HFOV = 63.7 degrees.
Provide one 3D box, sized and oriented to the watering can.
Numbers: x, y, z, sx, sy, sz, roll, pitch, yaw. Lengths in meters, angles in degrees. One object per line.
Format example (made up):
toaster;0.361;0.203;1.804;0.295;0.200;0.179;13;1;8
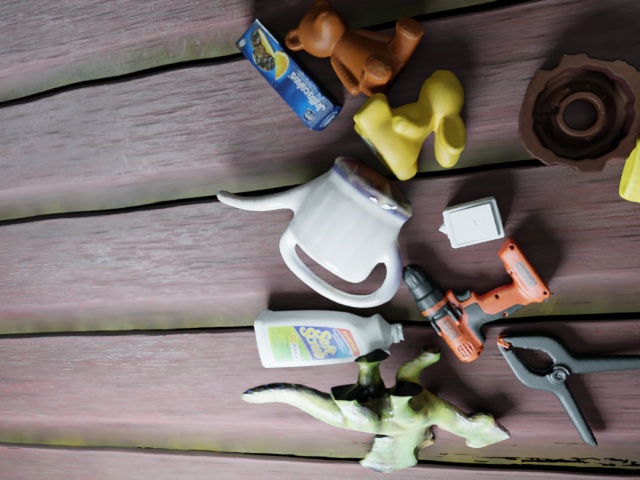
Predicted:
watering can;0.003;-0.043;0.853;0.349;0.222;0.104;38;14;9

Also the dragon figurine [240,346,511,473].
dragon figurine;0.095;0.304;0.842;0.410;0.238;0.124;-8;26;8
